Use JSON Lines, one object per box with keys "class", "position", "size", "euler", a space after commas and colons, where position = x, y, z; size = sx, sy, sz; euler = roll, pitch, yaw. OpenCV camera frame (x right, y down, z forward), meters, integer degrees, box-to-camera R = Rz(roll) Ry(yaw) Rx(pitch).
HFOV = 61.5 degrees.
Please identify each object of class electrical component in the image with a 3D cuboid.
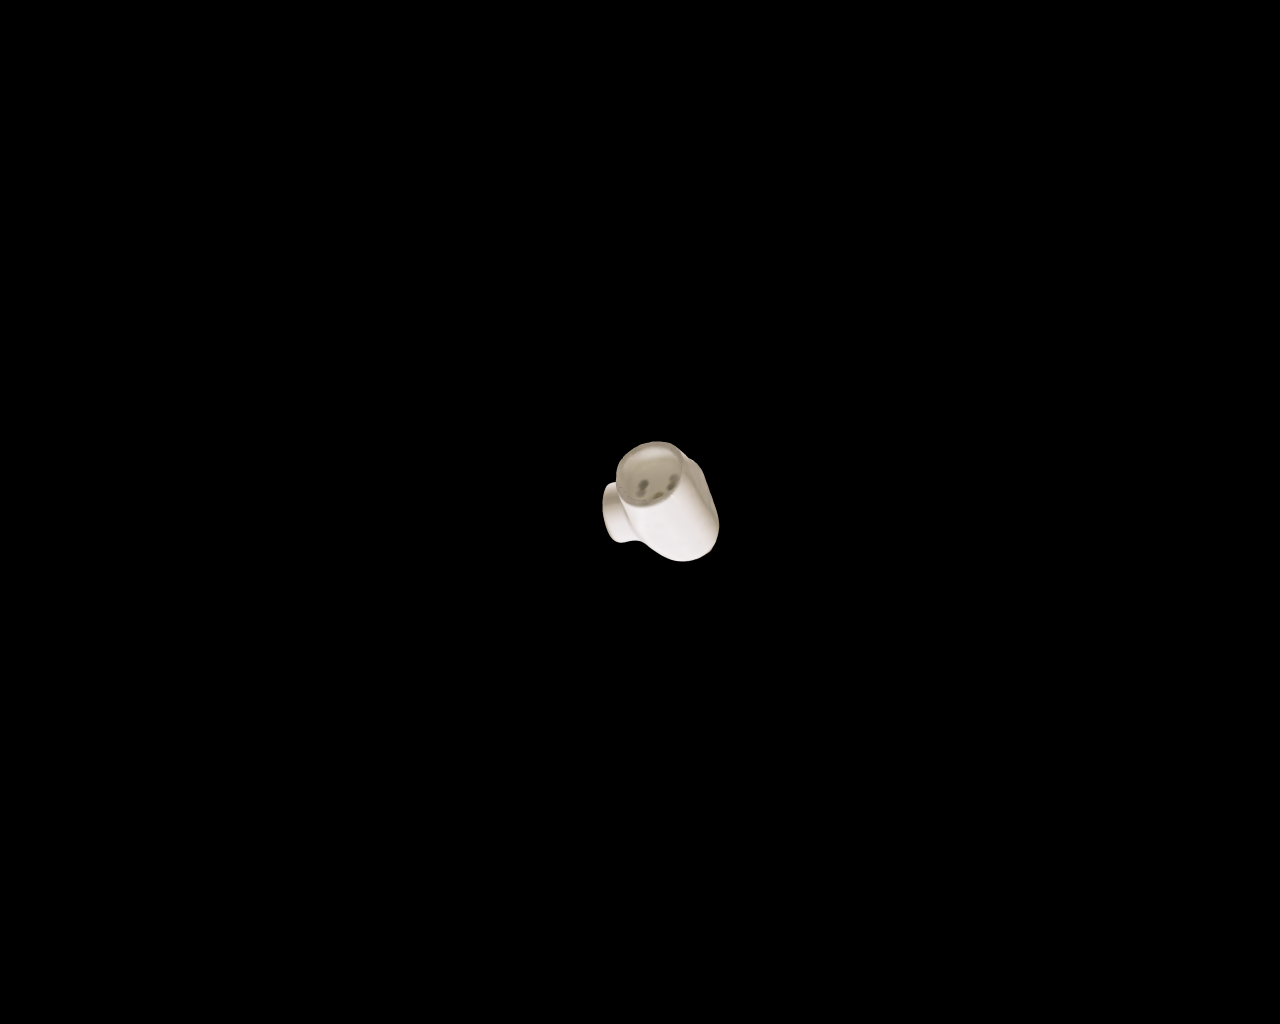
{"class": "electrical component", "position": [0.001, -0.003, 0.650], "size": [0.079, 0.044, 0.077], "euler": [-9, -30, 17]}
